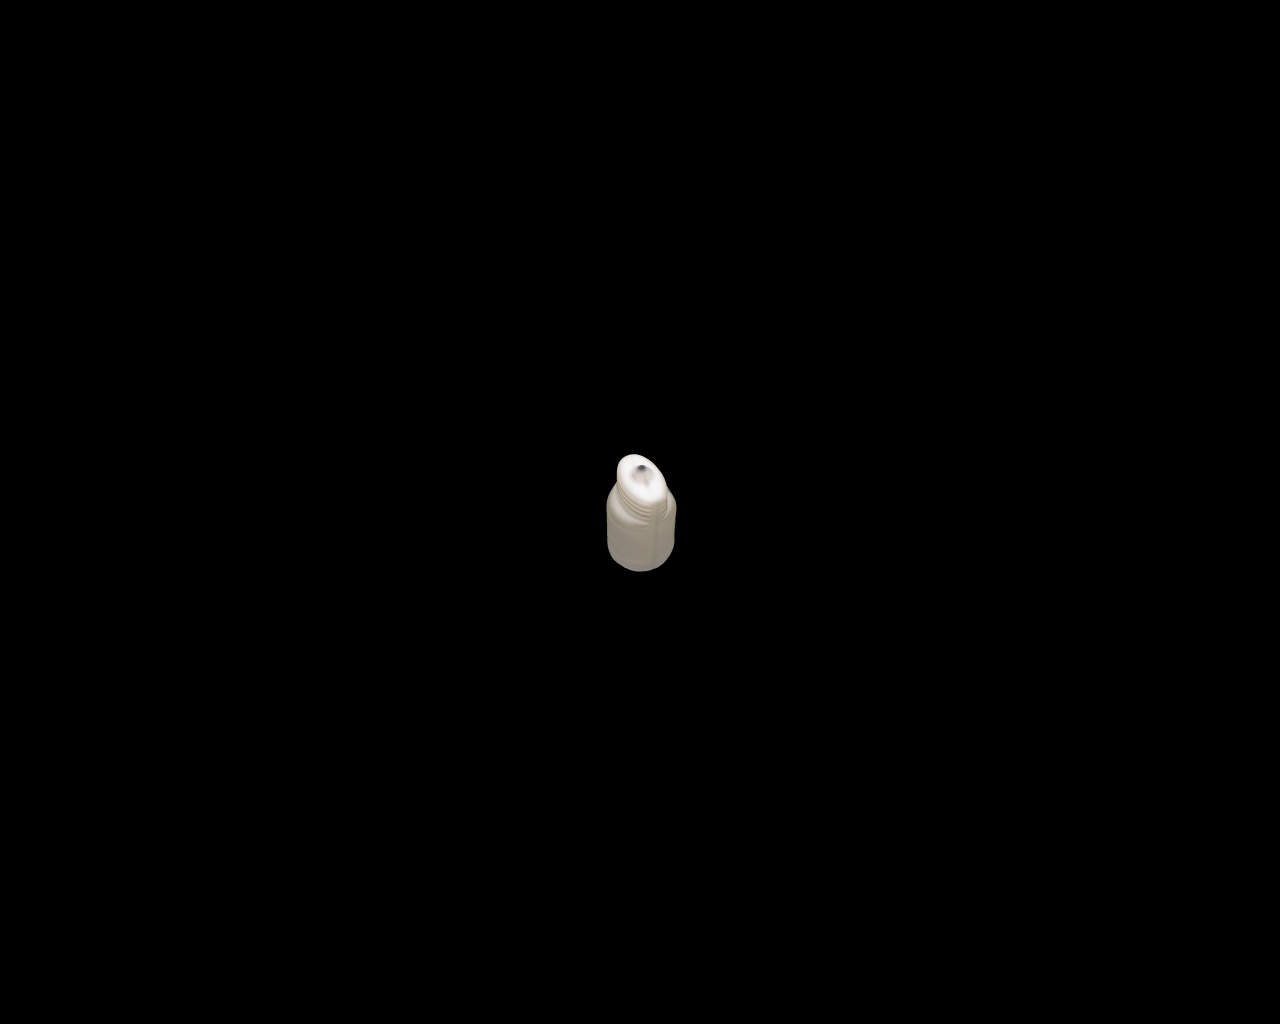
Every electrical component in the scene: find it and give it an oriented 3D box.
[{"bbox_3d":[0.001,-0.003,0.650,0.043,0.043,0.080,0,-37,0],"label":"electrical component"}]
